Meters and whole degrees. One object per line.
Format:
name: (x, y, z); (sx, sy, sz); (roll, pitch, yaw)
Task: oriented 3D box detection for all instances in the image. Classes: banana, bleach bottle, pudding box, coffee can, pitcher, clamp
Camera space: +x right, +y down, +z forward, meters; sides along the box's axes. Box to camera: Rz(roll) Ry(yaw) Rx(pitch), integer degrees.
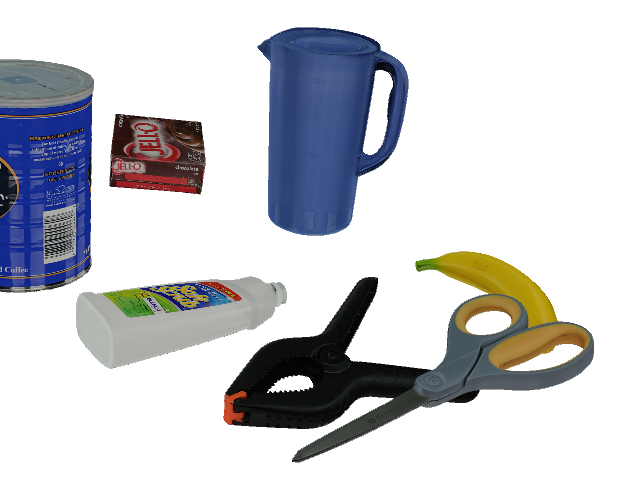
banana: (0.180, 0.054, 1.061); (0.069, 0.037, 0.198); (-33, 36, -18)
bleach bottle: (-0.156, 0.083, 1.276); (0.250, 0.068, 0.103); (-12, 31, -34)
pudding box: (-0.163, -0.087, 1.060); (0.090, 0.039, 0.113); (5, 25, -11)
coffee can: (-0.213, -0.048, 0.757); (0.103, 0.140, 0.103); (5, 23, -2)
pitcher: (0.006, -0.132, 1.312); (0.144, 0.243, 0.149); (-9, 27, -29)
clamp: (0.019, 0.112, 0.895); (0.209, 0.036, 0.165); (-23, 44, -32)

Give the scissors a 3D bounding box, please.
scissors: (0.064, 0.074, 0.626); (0.201, 0.016, 0.096); (-12, 31, -17)
